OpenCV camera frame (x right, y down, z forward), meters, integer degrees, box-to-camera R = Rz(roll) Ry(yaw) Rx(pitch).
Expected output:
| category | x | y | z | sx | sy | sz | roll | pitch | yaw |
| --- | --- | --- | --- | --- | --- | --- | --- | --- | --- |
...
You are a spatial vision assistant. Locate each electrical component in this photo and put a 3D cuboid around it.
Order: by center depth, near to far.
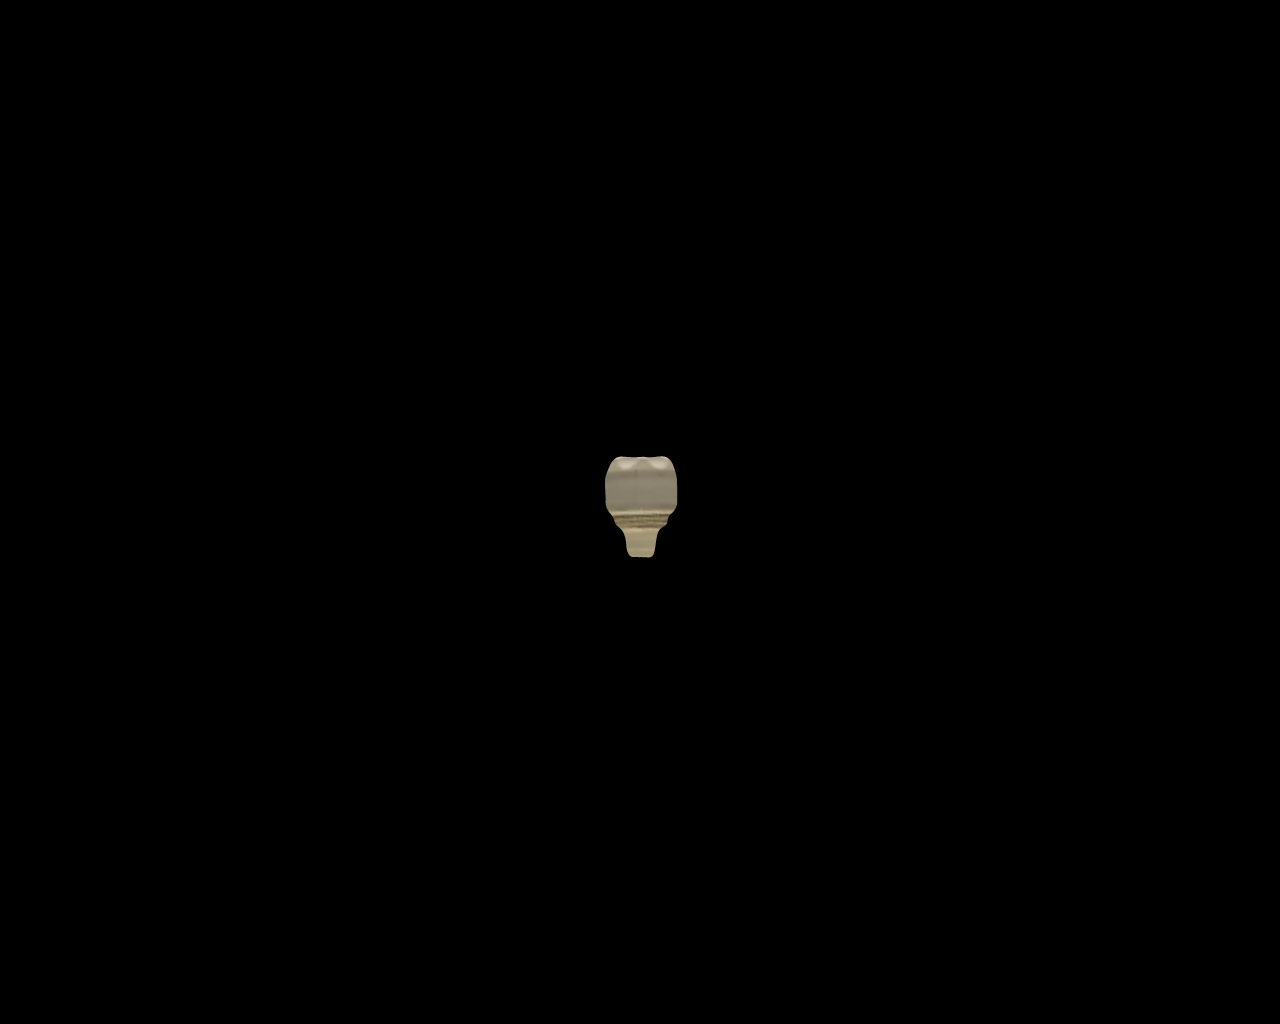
| category | x | y | z | sx | sy | sz | roll | pitch | yaw |
| --- | --- | --- | --- | --- | --- | --- | --- | --- | --- |
| electrical component | 0.001 | -0.003 | 0.650 | 0.043 | 0.062 | 0.043 | 0 | -2 | 0 |
